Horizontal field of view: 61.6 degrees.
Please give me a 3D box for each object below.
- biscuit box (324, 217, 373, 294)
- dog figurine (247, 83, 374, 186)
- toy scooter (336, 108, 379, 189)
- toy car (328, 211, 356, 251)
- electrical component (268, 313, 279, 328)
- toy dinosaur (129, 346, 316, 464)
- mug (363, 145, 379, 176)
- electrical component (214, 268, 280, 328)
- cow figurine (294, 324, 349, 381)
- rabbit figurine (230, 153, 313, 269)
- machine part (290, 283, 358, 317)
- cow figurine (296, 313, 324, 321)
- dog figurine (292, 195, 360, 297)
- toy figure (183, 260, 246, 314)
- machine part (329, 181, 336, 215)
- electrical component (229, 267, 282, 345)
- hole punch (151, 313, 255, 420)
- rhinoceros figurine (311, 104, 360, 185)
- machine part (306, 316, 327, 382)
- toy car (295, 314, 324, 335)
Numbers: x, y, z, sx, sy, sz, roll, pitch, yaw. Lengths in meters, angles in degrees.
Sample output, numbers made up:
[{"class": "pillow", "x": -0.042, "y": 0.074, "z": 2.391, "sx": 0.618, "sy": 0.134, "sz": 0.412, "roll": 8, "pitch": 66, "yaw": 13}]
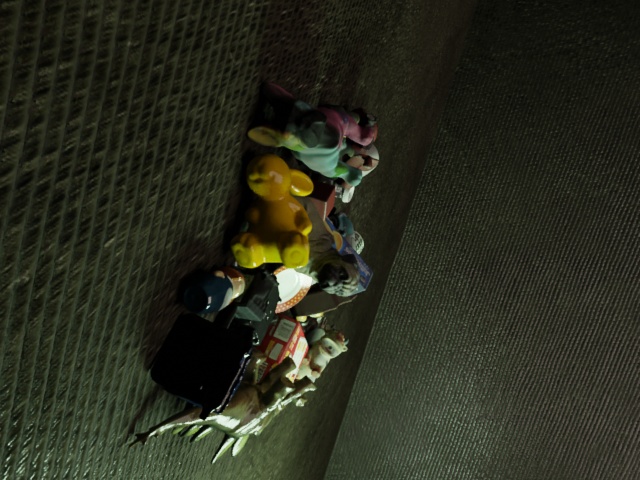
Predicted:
[{"class": "biscuit box", "x": 0.024, "y": 0.025, "z": 1.114, "sx": 0.063, "sy": 0.202, "sz": 0.059, "roll": -25, "pitch": -156, "yaw": 43}, {"class": "dog figurine", "x": -0.029, "y": -0.173, "z": 0.861, "sx": 0.219, "sy": 0.192, "sz": 0.108, "roll": 17, "pitch": 97, "yaw": -41}, {"class": "toy scooter", "x": 0.087, "y": -0.201, "z": 1.164, "sx": 0.135, "sy": 0.075, "sz": 0.183, "roll": -167, "pitch": -91, "yaw": -70}, {"class": "toy car", "x": 0.026, "y": 0.019, "z": 1.219, "sx": 0.161, "sy": 0.103, "sz": 0.109, "roll": -47, "pitch": 163, "yaw": -4}, {"class": "electrical component", "x": -0.114, "y": 0.167, "z": 1.059, "sx": 0.063, "sy": 0.021, "sz": 0.094, "roll": -48, "pitch": -171, "yaw": -24}, {"class": "toy dinosaur", "x": -0.137, "y": 0.296, "z": 0.948, "sx": 0.198, "sy": 0.105, "sz": 0.470, "roll": -51, "pitch": 151, "yaw": 2}, {"class": "mug", "x": 0.085, "y": -0.191, "z": 1.278, "sx": 0.107, "sy": 0.081, "sz": 0.109, "roll": -45, "pitch": 159, "yaw": -42}, {"class": "electrical component", "x": -0.125, "y": 0.103, "z": 0.869, "sx": 0.047, "sy": 0.075, "sz": 0.119, "roll": 51, "pitch": 50, "yaw": -39}, {"class": "cow figurine", "x": -0.005, "y": 0.297, "z": 1.397, "sx": 0.195, "sy": 0.085, "sz": 0.127, "roll": -40, "pitch": -176, "yaw": 41}, {"class": "rabbit figurine", "x": -0.065, "y": -0.058, "z": 0.843, "sx": 0.162, "sy": 0.122, "sz": 0.173, "roll": -55, "pitch": 140, "yaw": -54}, {"class": "machine part", "x": 0.009, "y": 0.115, "z": 1.232, "sx": 0.056, "sy": 0.179, "sz": 0.179, "roll": 69, "pitch": 26, "yaw": -10}, {"class": "cow figurine", "x": 0.004, "y": 0.140, "z": 1.367, "sx": 0.068, "sy": 0.098, "sz": 0.167, "roll": 89, "pitch": 24, "yaw": -69}, {"class": "dog figurine", "x": -0.002, "y": -0.001, "z": 0.980, "sx": 0.121, "sy": 0.191, "sz": 0.172, "roll": -21, "pitch": 127, "yaw": -71}, {"class": "toy figure", "x": -0.150, "y": 0.072, "z": 0.803, "sx": 0.064, "sy": 0.058, "sz": 0.154, "roll": -34, "pitch": 177, "yaw": 17}, {"class": "machine part", "x": 0.012, "y": -0.095, "z": 1.218, "sx": 0.138, "sy": 0.039, "sz": 0.084, "roll": 80, "pitch": 27, "yaw": -59}, {"class": "electrical component", "x": -0.123, "y": 0.127, "z": 0.965, "sx": 0.114, "sy": 0.058, "sz": 0.134, "roll": 81, "pitch": 31, "yaw": -58}, {"class": "hole punch", "x": -0.166, "y": 0.182, "z": 0.778, "sx": 0.092, "sy": 0.116, "sz": 0.142, "roll": 99, "pitch": 16, "yaw": -61}, {"class": "rhinoceros figurine", "x": 0.021, "y": -0.176, "z": 1.074, "sx": 0.112, "sy": 0.073, "sz": 0.190, "roll": -47, "pitch": 152, "yaw": -60}, {"class": "machine part", "x": -0.028, "y": 0.334, "z": 1.534, "sx": 0.079, "sy": 0.079, "sz": 0.243, "roll": 71, "pitch": 40, "yaw": -67}, {"class": "toy car", "x": -0.026, "y": 0.214, "z": 1.446, "sx": 0.202, "sy": 0.053, "sz": 0.089, "roll": -45, "pitch": 154, "yaw": -62}]
